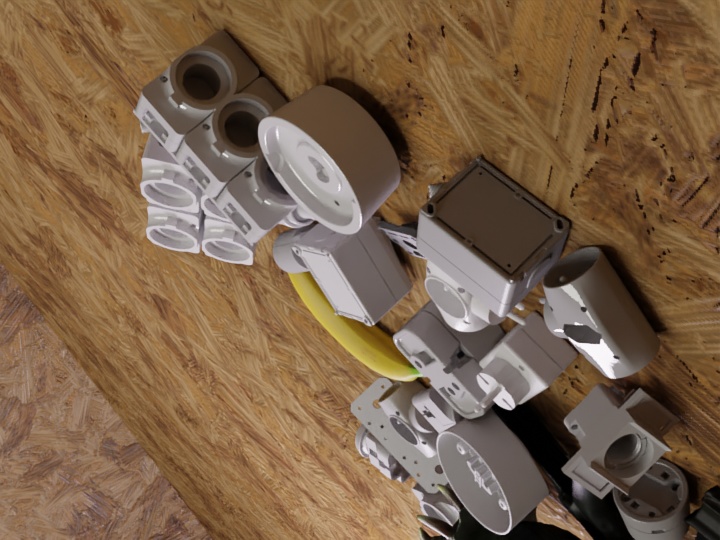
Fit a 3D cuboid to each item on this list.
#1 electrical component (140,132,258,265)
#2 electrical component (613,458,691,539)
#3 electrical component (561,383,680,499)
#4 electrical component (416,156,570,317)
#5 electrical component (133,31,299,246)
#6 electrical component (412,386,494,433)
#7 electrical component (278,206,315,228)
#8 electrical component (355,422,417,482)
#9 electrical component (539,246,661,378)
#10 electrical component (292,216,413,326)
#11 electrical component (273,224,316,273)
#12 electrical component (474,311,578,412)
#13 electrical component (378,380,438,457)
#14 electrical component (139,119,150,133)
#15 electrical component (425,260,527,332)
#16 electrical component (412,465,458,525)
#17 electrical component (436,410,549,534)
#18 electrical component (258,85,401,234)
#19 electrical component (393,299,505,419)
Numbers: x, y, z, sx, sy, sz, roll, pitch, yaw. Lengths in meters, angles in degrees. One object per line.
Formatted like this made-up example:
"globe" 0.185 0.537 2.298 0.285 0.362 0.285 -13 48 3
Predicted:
"electrical component" -0.145 -0.069 1.015 0.105 0.060 0.186 13 157 -2
"electrical component" 0.225 0.179 0.823 0.055 0.055 0.047 29 156 40
"electrical component" 0.182 0.118 0.771 0.042 0.081 0.063 37 -168 -23
"electrical component" 0.082 -0.024 0.723 0.096 0.062 0.061 40 158 19
"electrical component" -0.100 -0.109 0.885 0.150 0.089 0.062 49 159 -4
"electrical component" 0.101 0.133 0.983 0.089 0.050 0.056 48 159 -2
"electrical component" -0.055 -0.058 0.953 0.062 0.043 0.043 19 146 49
"electrical component" 0.032 0.196 1.218 0.057 0.058 0.078 30 143 38
"electrical component" 0.149 0.028 0.712 0.077 0.043 0.079 54 158 -16
"electrical component" 0.000 0.000 0.925 0.062 0.061 0.096 14 141 56
"electrical component" -0.048 -0.021 1.005 0.043 0.043 0.081 52 159 -12
"electrical component" 0.116 0.080 0.823 0.047 0.077 0.065 45 159 6
"electrical component" 0.065 0.146 1.085 0.077 0.044 0.079 49 159 -4
"electrical component" -0.173 -0.140 0.999 0.043 0.062 0.043 170 90 -81
"electrical component" 0.092 0.016 0.800 0.079 0.044 0.077 33 155 33
"electrical component" 0.105 0.254 1.185 0.050 0.056 0.089 56 157 -22
"electrical component" 0.110 0.168 0.905 0.099 0.064 0.099 54 172 11
"electrical component" -0.017 -0.087 0.804 0.108 0.060 0.108 40 158 20
"electrical component" 0.083 0.067 0.887 0.095 0.059 0.054 47 159 0
